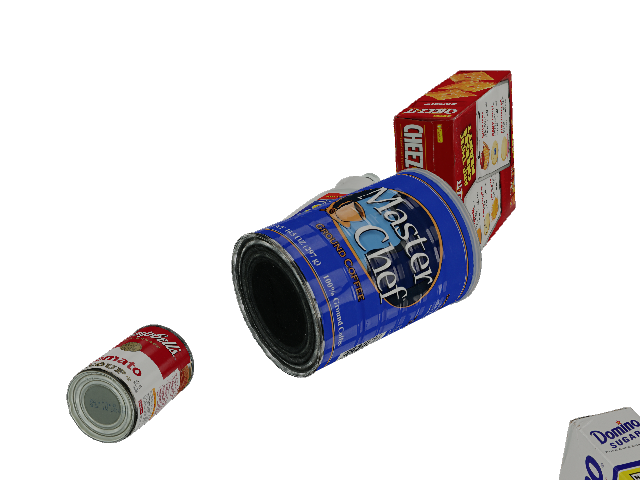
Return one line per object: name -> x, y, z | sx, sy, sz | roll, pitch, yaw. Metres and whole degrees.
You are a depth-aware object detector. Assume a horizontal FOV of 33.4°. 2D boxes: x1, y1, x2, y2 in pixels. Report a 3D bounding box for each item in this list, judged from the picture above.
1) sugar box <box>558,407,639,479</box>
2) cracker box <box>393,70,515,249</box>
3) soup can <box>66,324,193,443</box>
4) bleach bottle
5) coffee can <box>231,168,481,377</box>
sugar box -> 0.173, 0.167, 0.502 | 0.048, 0.093, 0.176 | -9, 28, -21
cracker box -> 0.145, -0.078, 1.123 | 0.072, 0.164, 0.213 | 5, 22, 25
soup can -> -0.161, 0.121, 0.911 | 0.069, 0.068, 0.102 | 0, 17, 22
bleach bottle -> 0.004, -0.017, 1.324 | 0.103, 0.068, 0.250 | 13, 36, 23
coffee can -> 0.025, 0.020, 0.733 | 0.140, 0.103, 0.103 | -23, 12, -30
